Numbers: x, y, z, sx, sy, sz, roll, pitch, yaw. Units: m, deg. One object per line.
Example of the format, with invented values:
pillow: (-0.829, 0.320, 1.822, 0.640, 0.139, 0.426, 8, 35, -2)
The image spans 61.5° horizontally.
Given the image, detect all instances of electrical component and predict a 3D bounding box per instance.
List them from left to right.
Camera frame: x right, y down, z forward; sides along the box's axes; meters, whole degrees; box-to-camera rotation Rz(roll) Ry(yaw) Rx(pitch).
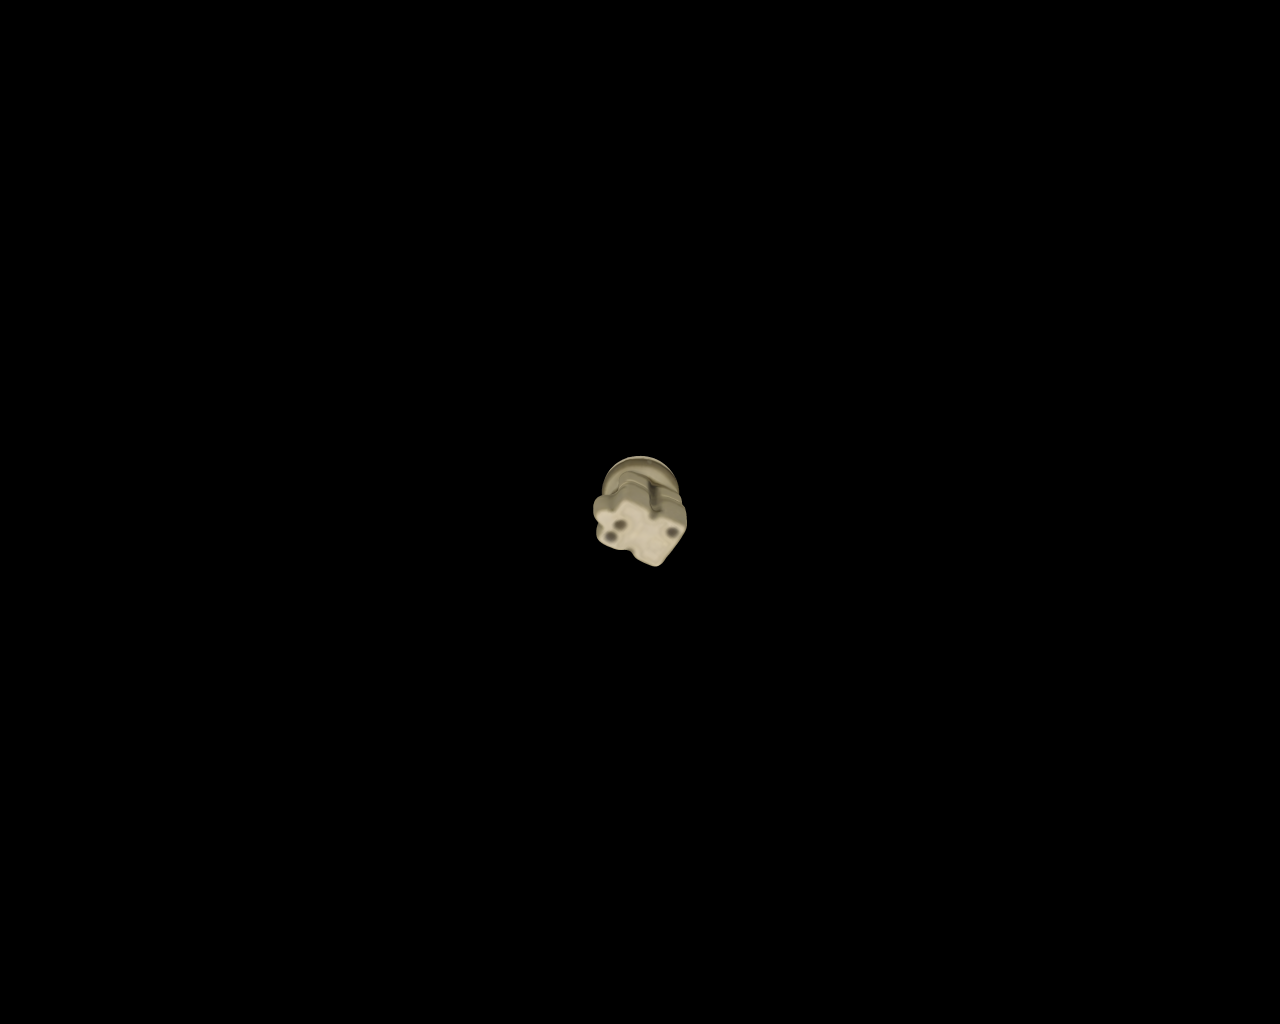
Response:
electrical component: (0.001, -0.003, 0.650, 0.066, 0.048, 0.055, 26, 30, -17)
